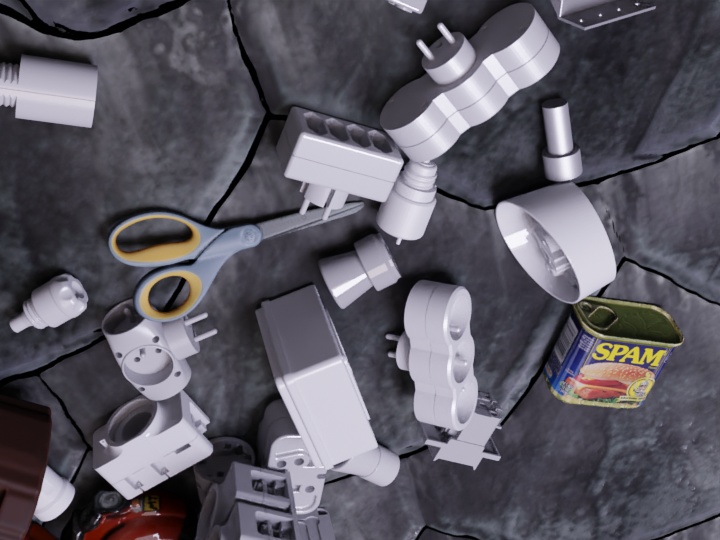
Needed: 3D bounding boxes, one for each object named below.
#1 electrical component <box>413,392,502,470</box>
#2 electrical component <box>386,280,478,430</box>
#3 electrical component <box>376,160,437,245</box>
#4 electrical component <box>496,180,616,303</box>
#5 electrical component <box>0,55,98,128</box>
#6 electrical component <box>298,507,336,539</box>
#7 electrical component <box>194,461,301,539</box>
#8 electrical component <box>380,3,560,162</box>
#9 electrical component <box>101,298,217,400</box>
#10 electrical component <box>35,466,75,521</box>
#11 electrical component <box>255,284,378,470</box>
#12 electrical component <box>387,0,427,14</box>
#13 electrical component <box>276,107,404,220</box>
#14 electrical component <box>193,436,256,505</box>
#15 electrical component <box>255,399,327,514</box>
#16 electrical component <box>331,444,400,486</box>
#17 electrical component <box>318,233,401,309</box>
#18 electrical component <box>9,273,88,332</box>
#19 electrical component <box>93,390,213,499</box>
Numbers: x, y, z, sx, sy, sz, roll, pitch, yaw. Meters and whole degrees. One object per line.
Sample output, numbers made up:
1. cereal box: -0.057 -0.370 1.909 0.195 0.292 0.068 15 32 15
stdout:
1. electrical component: 0.096 0.144 0.996 0.081 0.042 0.063 16 115 -24
2. electrical component: 0.055 0.071 0.929 0.074 0.052 0.138 10 123 29
3. electrical component: 0.041 -0.060 0.843 0.040 0.040 0.078 9 120 -19
4. electrical component: 0.160 -0.022 0.866 0.064 0.099 0.099 -24 126 -4
5. electrical component: -0.222 -0.124 0.733 0.081 0.043 0.043 6 122 -17
6. electrical component: -0.079 0.278 1.023 0.113 0.078 0.057 -4 122 -11
7. electrical component: -0.115 0.267 0.903 0.060 0.105 0.186 18 111 -18
8. electrical component: 0.070 -0.147 0.782 0.138 0.052 0.074 -37 124 12
9. electrical component: -0.156 0.058 0.873 0.079 0.044 0.077 -23 126 2
10. electrical component: -0.279 0.189 0.937 0.040 0.040 0.046 -31 120 8
11. electrical component: -0.036 0.087 0.883 0.056 0.108 0.108 -22 126 -2
12. electrical component: 0.000 -0.208 0.696 0.100 0.099 0.048 17 105 -23
13. electrical component: -0.023 -0.071 0.815 0.083 0.047 0.075 13 120 -21
14. electrical component: -0.121 0.185 0.964 0.055 0.055 0.047 -6 129 -10
15. electrical component: -0.061 0.163 0.960 0.054 0.059 0.095 2 123 -15
16. electrical component: 0.005 0.174 0.996 0.065 0.044 0.044 31 112 -35
17. electrical component: 0.000 0.000 0.871 0.055 0.045 0.045 -27 126 5
18. electrical component: -0.245 0.030 0.838 0.061 0.035 0.035 -29 126 10
19. electrical component: -0.181 0.145 0.923 0.089 0.050 0.055 -29 126 7
